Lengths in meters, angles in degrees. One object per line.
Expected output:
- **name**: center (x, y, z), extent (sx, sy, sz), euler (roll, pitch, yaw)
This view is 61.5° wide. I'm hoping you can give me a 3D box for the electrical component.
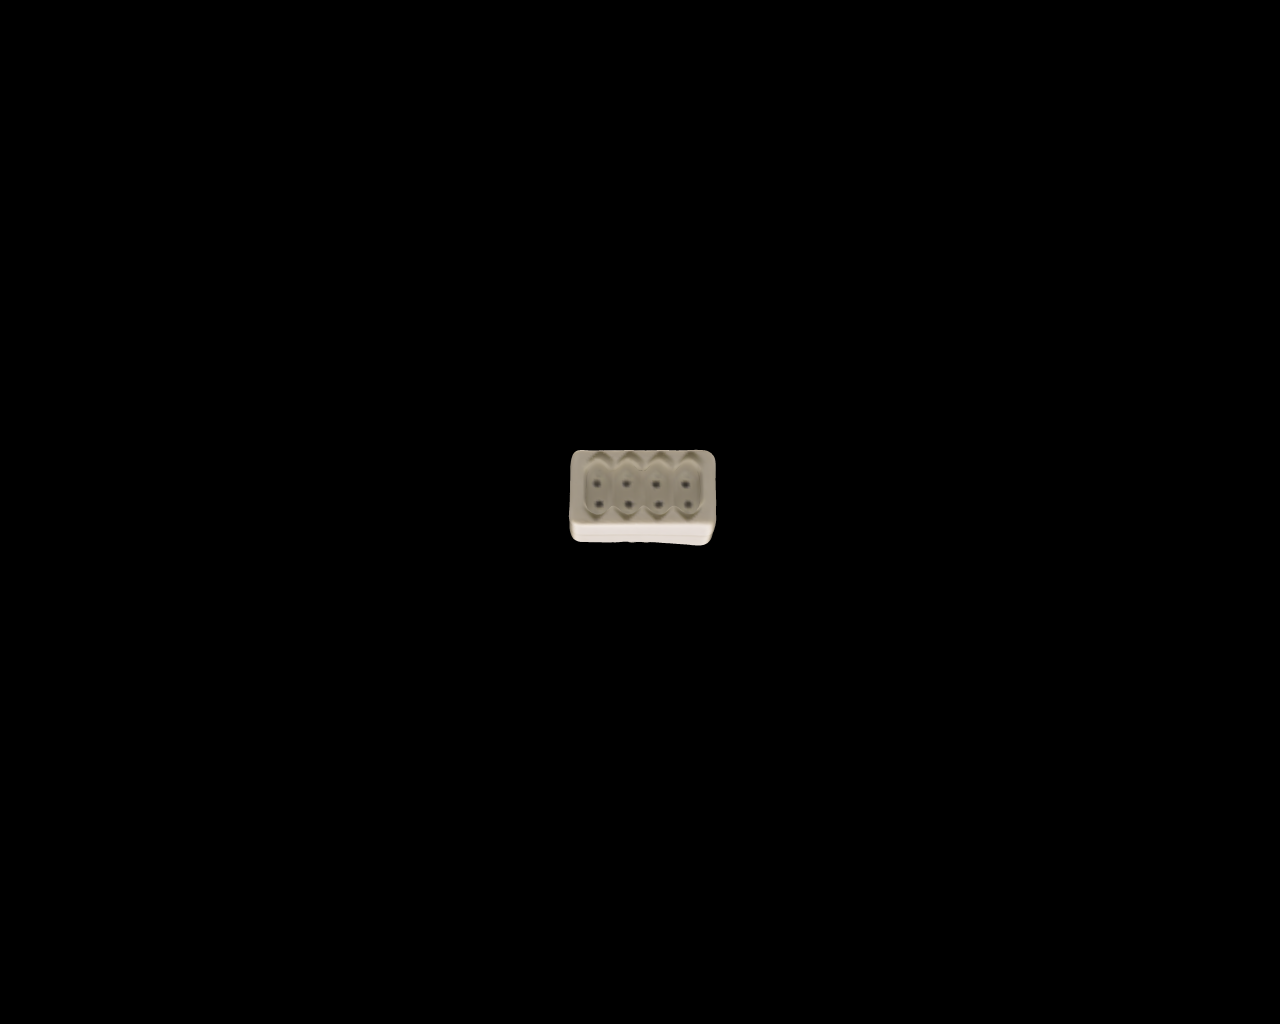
- **electrical component**: center (0.001, -0.003, 0.650), extent (0.083, 0.047, 0.075), euler (1, -19, -2)
